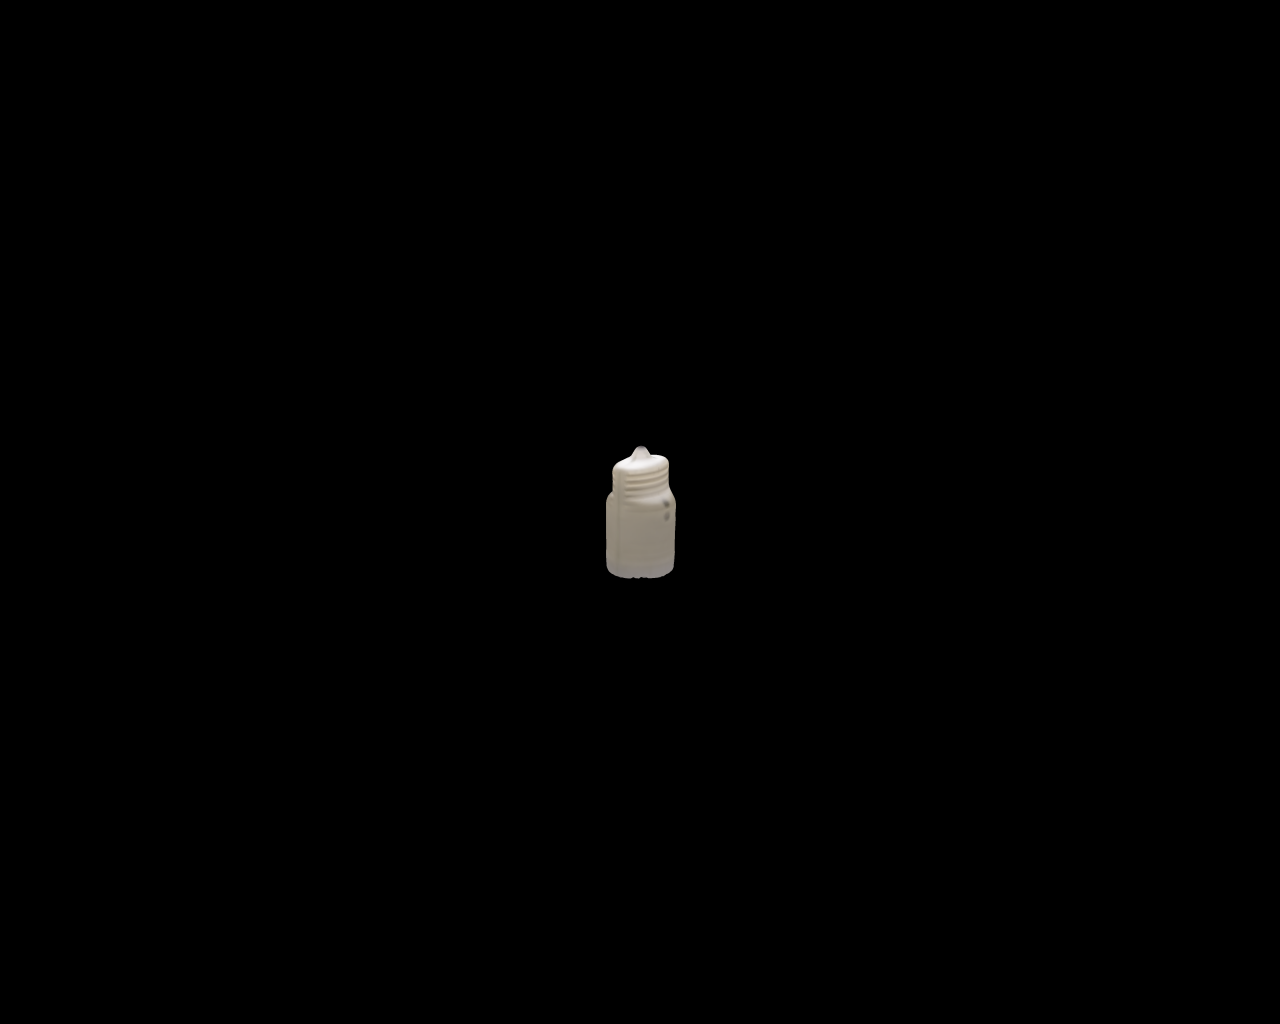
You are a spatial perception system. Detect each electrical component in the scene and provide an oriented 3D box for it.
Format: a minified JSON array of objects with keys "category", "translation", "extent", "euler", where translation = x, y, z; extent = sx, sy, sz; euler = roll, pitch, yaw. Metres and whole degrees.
[{"category":"electrical component","translation":[0.001,-0.003,0.650],"extent":[0.043,0.080,0.043],"euler":[0,18,0]}]
